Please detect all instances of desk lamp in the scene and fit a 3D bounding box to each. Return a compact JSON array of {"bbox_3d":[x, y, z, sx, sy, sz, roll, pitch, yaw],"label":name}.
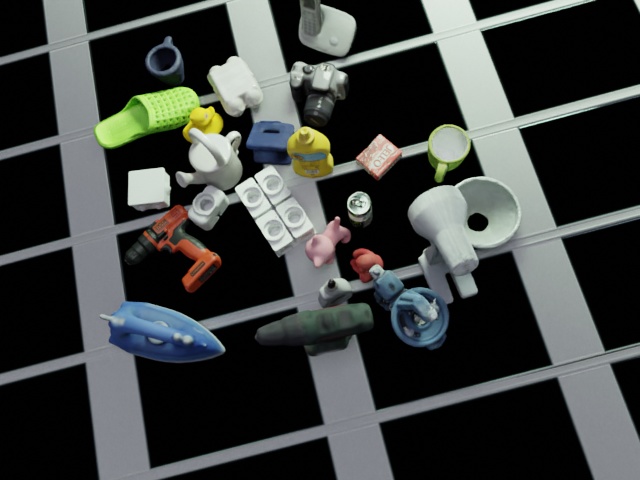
[{"bbox_3d":[0.267,0.014,1.194,0.118,0.214,0.203,-20,73,0],"label":"desk lamp"}]

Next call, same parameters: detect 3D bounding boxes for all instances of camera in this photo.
[{"bbox_3d":[-0.012,-0.355,1.388,0.143,0.101,0.137,13,75,9],"label":"camera"}]

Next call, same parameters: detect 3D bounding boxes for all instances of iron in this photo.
[{"bbox_3d":[-0.341,0.202,1.237,0.258,0.141,0.119,12,75,9],"label":"iron"}]

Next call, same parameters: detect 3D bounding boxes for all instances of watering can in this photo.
[{"bbox_3d":[-0.252,-0.187,1.314,0.100,0.194,0.173,21,77,12],"label":"watering can"}]

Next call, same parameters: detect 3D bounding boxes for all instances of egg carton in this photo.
[{"bbox_3d":[-0.210,-0.384,1.433,0.107,0.069,0.150,-30,73,-3],"label":"egg carton"}]

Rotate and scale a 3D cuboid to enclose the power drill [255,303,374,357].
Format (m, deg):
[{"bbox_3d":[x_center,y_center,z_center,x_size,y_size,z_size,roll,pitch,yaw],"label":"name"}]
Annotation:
[{"bbox_3d":[-0.003,0.188,1.173,0.229,0.208,0.075,-14,73,2],"label":"power drill"}]

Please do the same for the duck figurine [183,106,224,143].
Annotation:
[{"bbox_3d":[-0.294,-0.289,1.405,0.104,0.086,0.077,-32,73,-4],"label":"duck figurine"}]

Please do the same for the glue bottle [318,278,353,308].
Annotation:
[{"bbox_3d":[0.029,0.107,1.212,0.078,0.173,0.037,-33,73,-4],"label":"glue bottle"}]

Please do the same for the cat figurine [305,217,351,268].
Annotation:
[{"bbox_3d":[0.012,0.005,1.272,0.067,0.118,0.128,31,79,14],"label":"cat figurine"}]

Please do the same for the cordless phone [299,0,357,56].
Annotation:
[{"bbox_3d":[0.014,-0.544,1.396,0.147,0.185,0.094,20,77,11],"label":"cordless phone"}]

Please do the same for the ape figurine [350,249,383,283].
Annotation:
[{"bbox_3d":[0.102,0.053,1.262,0.076,0.092,0.078,2,74,6],"label":"ape figurine"}]

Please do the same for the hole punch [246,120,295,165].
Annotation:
[{"bbox_3d":[-0.118,-0.242,1.371,0.108,0.091,0.101,4,74,7],"label":"hole punch"}]

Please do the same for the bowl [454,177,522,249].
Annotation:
[{"bbox_3d":[0.356,-0.052,1.277,0.167,0.075,0.167,-1,74,5],"label":"bowl"}]

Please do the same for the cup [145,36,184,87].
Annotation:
[{"bbox_3d":[-0.382,-0.445,1.454,0.091,0.095,0.118,3,74,7],"label":"cup"}]

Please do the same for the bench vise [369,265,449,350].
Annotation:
[{"bbox_3d":[0.172,0.136,1.164,0.207,0.220,0.121,29,79,13],"label":"bench vise"}]
